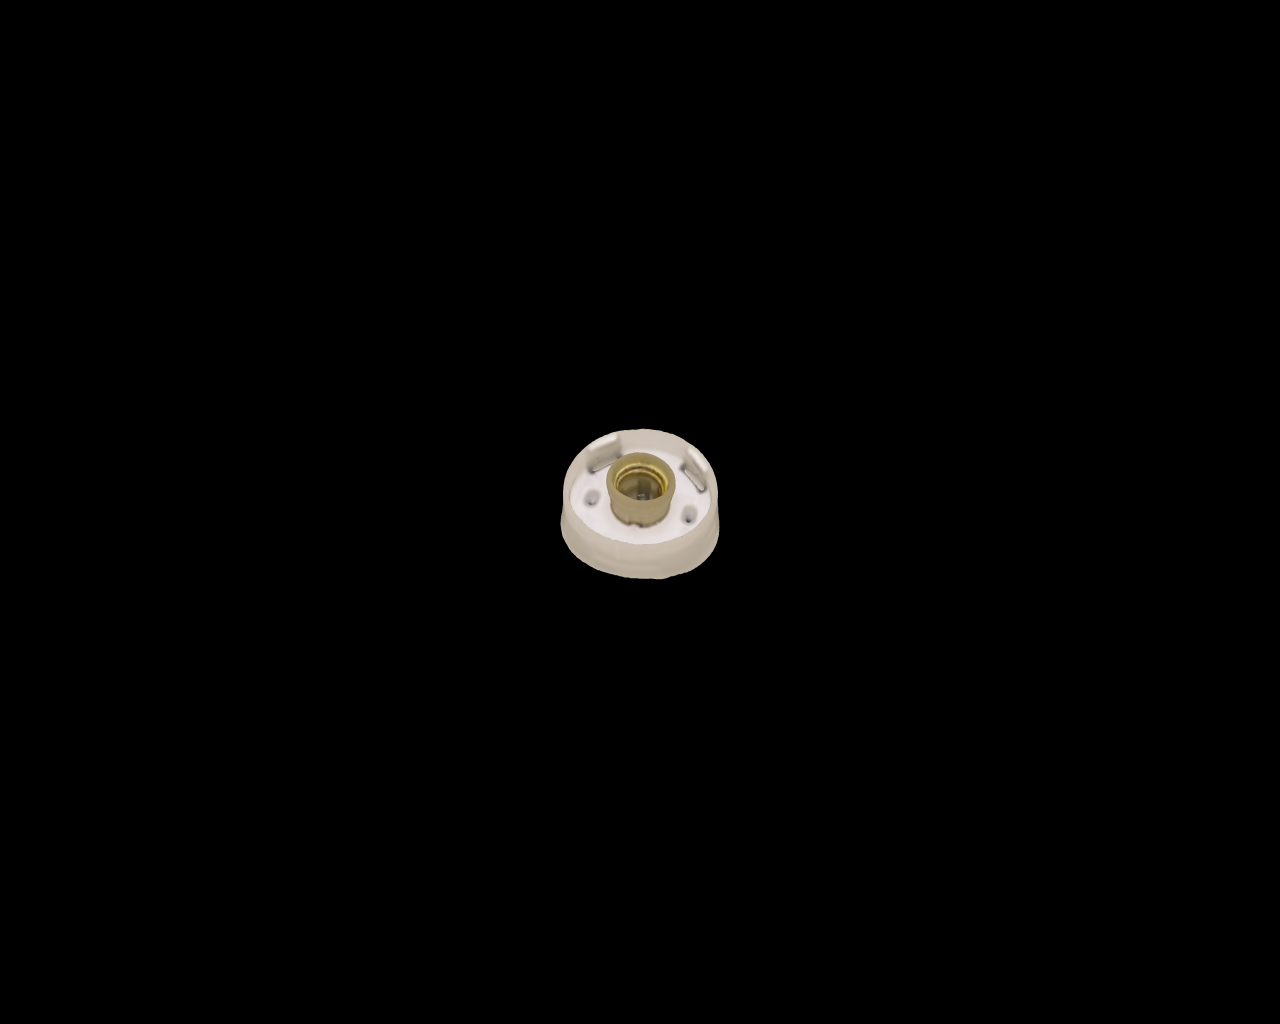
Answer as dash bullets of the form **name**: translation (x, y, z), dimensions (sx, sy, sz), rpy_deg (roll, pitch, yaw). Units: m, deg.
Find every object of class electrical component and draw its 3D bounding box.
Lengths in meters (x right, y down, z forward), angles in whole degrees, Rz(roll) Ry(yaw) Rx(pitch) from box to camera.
- **electrical component**: translation (0.001, -0.003, 0.650), dimensions (0.099, 0.099, 0.064), rpy_deg (0, -37, 0)
